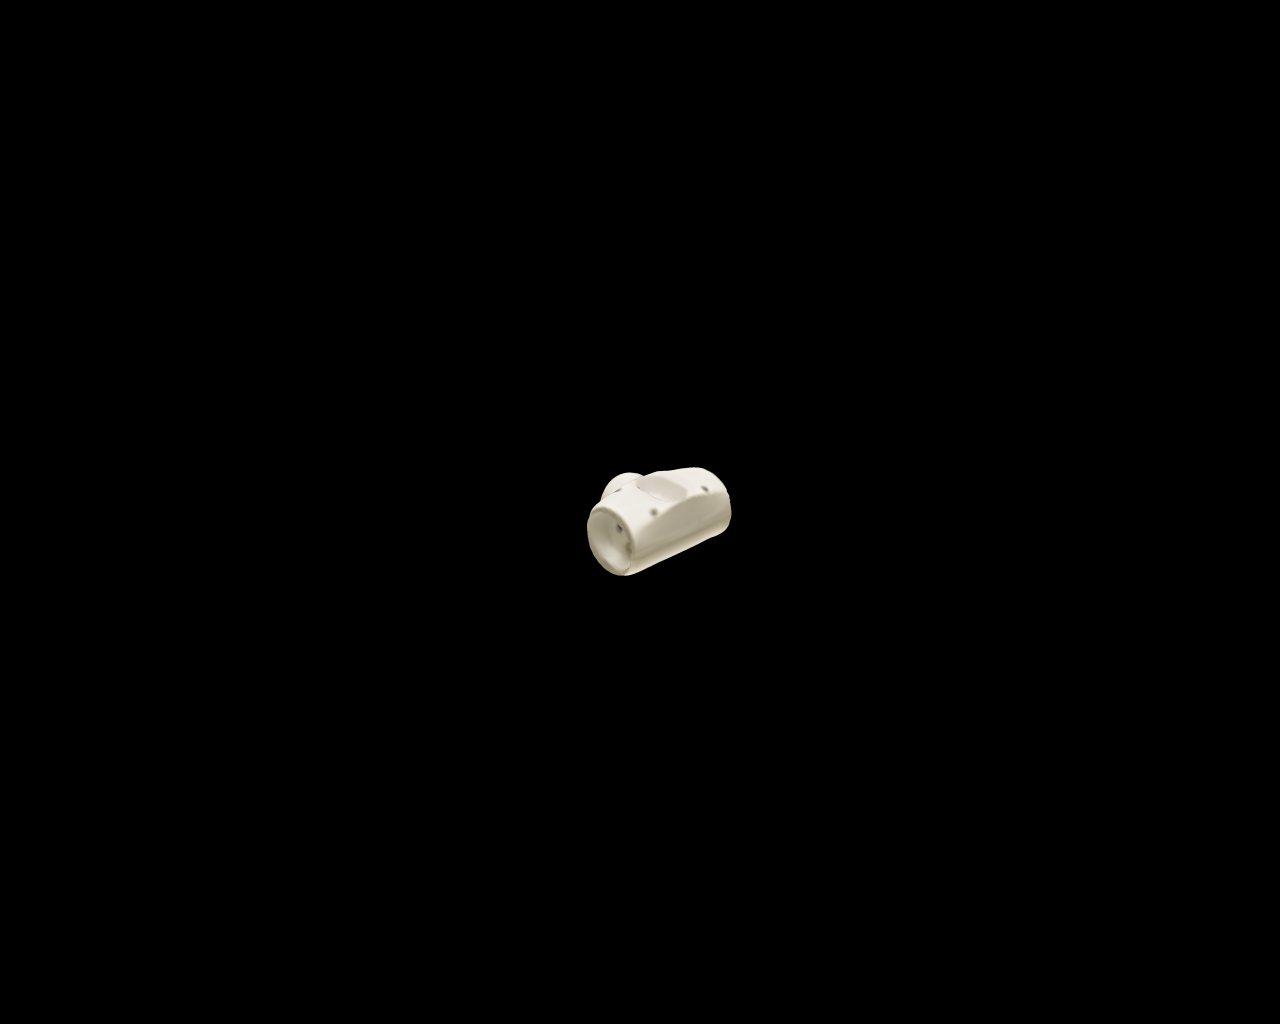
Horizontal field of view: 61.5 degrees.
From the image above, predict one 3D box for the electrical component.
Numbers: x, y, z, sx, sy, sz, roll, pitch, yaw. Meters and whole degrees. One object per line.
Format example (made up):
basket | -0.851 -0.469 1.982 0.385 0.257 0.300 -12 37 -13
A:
electrical component | 0.001 -0.003 0.650 0.077 0.043 0.079 -22 37 -33
